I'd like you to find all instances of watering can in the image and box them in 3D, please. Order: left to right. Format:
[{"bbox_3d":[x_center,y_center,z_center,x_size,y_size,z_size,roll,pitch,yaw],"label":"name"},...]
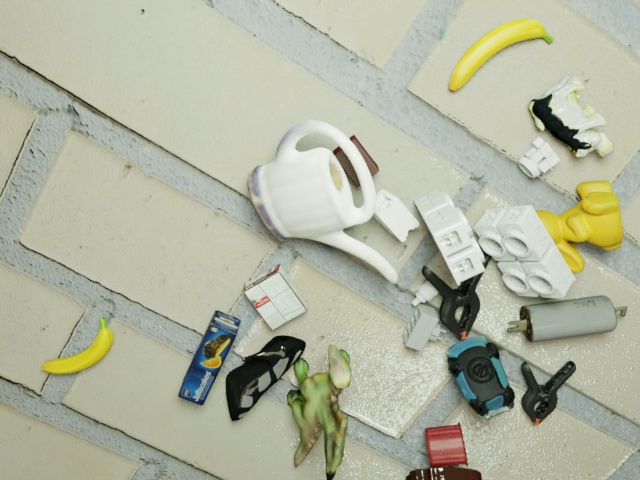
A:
[{"bbox_3d":[0.003,-0.047,0.943,0.223,0.106,0.342,-12,115,24],"label":"watering can"}]

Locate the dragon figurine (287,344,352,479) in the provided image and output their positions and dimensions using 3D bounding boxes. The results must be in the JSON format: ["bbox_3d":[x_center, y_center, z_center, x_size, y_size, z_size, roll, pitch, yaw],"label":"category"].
[{"bbox_3d":[-0.001,0.379,1.052,0.122,0.246,0.404,7,108,-8],"label":"dragon figurine"}]
